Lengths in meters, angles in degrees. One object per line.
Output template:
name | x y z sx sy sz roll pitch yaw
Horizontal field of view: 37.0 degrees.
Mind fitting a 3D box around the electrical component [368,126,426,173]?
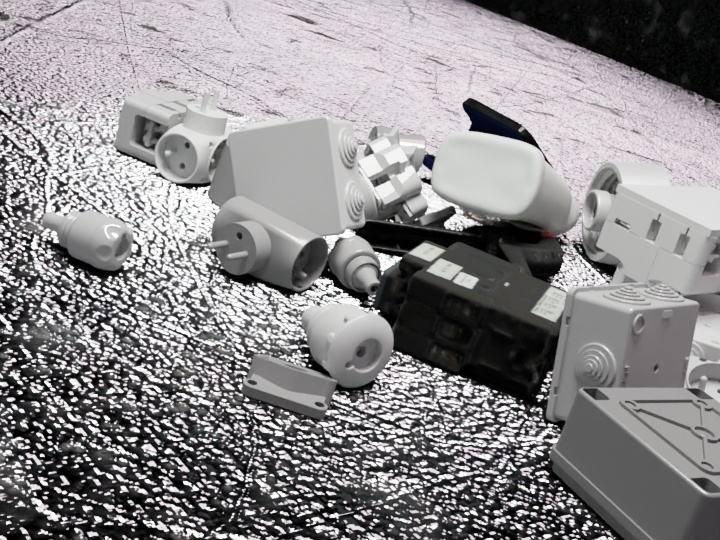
electrical component | 0.038 -0.131 1.167 0.055 0.045 0.045 11 20 -16

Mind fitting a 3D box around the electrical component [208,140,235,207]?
electrical component | -0.070 -0.081 0.920 0.108 0.060 0.108 15 20 -6

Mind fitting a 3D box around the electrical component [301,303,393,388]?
electrical component | -0.013 0.041 0.664 0.048 0.048 0.062 1 19 -38

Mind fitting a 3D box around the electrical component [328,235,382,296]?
electrical component | 0.000 0.000 0.798 0.035 0.035 0.061 7 24 -26

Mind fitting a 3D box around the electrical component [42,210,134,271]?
electrical component | -0.182 -0.024 0.710 0.061 0.035 0.035 21 20 18

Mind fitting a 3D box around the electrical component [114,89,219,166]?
electrical component | -0.179 -0.131 0.979 0.056 0.050 0.089 23 20 16

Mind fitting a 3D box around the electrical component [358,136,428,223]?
electrical component | 0.015 -0.071 0.946 0.057 0.058 0.078 -27 76 -18

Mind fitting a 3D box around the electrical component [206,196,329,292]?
electrical component | -0.076 -0.017 0.767 0.077 0.043 0.079 28 22 27

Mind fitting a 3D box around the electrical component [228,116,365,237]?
electrical component | -0.047 -0.068 0.826 0.100 0.099 0.048 -6 4 26

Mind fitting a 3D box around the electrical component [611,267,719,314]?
electrical component | 0.271 0.030 0.909 0.113 0.057 0.078 17 20 -1

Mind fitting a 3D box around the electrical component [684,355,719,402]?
electrical component | 0.253 0.084 0.744 0.077 0.044 0.079 30 48 33

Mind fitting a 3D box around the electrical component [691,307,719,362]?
electrical component | 0.258 0.062 0.824 0.100 0.048 0.099 18 19 1

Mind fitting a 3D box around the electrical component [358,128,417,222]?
electrical component | 0.022 -0.089 1.008 0.064 0.081 0.042 -3 16 11

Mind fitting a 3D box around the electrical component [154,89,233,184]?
electrical component | -0.137 -0.119 0.938 0.044 0.079 0.077 22 20 15

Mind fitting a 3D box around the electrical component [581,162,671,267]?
electrical component | 0.254 -0.055 1.059 0.060 0.108 0.108 7 21 -11

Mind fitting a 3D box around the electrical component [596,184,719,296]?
electrical component | 0.274 -0.023 0.872 0.150 0.061 0.089 -3 28 -44

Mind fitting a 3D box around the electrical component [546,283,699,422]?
electrical component | 0.172 0.057 0.695 0.100 0.099 0.048 -2 14 -44

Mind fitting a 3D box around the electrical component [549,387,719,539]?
electrical component | 0.184 0.115 0.608 0.109 0.056 0.109 4 23 -33

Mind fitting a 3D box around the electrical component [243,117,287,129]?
electrical component | -0.064 -0.106 1.011 0.076 0.047 0.083 23 20 16
